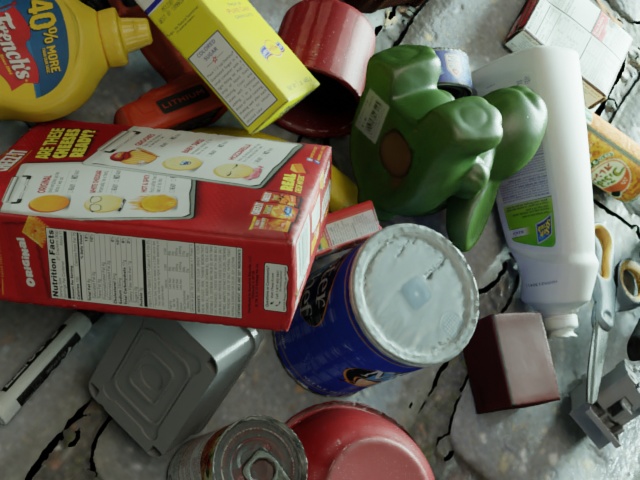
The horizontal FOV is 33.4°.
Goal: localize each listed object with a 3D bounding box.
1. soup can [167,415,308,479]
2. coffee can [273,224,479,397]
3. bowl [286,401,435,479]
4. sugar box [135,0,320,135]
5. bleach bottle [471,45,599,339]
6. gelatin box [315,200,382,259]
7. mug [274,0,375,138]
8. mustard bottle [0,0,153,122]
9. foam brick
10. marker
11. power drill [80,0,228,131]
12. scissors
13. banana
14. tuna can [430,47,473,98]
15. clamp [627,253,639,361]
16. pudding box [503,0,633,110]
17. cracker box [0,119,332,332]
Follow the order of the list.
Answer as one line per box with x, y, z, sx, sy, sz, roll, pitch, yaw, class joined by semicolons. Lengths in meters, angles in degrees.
-0.060;0.163;0.739;0.068;0.102;0.068;8;70;-24;soup can
0.038;0.057;0.801;0.102;0.141;0.103;8;70;-24;coffee can
0.032;0.198;0.802;0.161;0.055;0.162;8;70;-23;bowl
-0.081;-0.162;0.780;0.176;0.048;0.093;51;21;-4;sugar box
0.194;-0.038;0.946;0.067;0.103;0.251;0;82;-32;bleach bottle
-0.005;0.001;0.827;0.073;0.089;0.030;-18;88;-30;gelatin box
0.006;-0.137;0.887;0.117;0.093;0.081;45;48;-43;mug
-0.213;-0.128;0.745;0.191;0.058;0.096;-12;79;-4;mustard bottle
0.158;0.103;0.897;0.051;0.053;0.078;-4;76;-27;foam brick
-0.187;0.079;0.752;0.020;0.020;0.121;43;60;-8;marker
-0.161;-0.162;0.823;0.184;0.057;0.187;-26;87;-28;power drill
0.265;0.073;0.954;0.096;0.016;0.201;27;49;-26;scissors
-0.047;-0.055;0.854;0.197;0.037;0.069;6;66;-29;banana
0.088;-0.134;0.921;0.086;0.086;0.034;-2;77;-27;tuna can
0.316;0.059;0.970;0.164;0.036;0.210;38;46;-42;clamp
0.244;-0.195;1.046;0.113;0.039;0.090;36;62;-9;pudding box
-0.108;-0.014;0.700;0.214;0.072;0.164;5;26;6;cracker box
